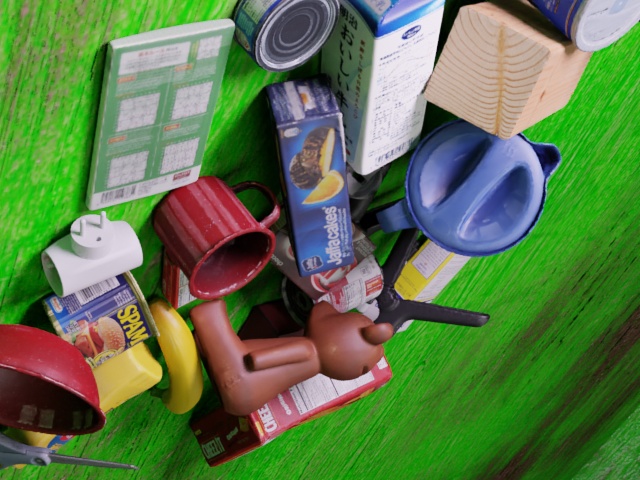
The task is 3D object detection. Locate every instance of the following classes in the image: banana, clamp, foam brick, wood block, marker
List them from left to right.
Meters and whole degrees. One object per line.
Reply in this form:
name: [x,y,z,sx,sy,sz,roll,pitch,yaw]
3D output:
banana: [-0.156,0.137,1.147,0.198,0.070,0.037,102,15,-50]
foam brick: [-0.059,0.116,1.259,0.052,0.051,0.078,-11,142,-44]
clamp: [0.033,-0.025,1.175,0.171,0.039,0.120,-36,137,-4]
marker: [0.086,0.045,1.368,0.121,0.020,0.020,-50,151,21]
clamp: [0.083,0.059,1.303,0.210,0.164,0.036,-22,174,15]
wood block: [0.188,-0.169,1.008,0.205,0.090,0.091,-30,147,-60]

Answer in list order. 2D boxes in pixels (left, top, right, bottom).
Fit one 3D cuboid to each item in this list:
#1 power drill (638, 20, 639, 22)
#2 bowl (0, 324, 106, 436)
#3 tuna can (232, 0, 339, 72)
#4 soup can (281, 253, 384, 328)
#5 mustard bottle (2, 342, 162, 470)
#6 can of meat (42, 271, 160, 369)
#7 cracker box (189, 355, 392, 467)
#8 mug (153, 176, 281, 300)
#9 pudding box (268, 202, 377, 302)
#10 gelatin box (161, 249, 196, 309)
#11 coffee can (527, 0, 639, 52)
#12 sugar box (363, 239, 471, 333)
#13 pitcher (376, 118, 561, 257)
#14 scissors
power drill: [0.319,-0.295,0.978,0.057,0.185,0.188,-8,130,-47]
bowl: [-0.263,0.120,0.952,0.162,0.055,0.162,9,150,5]
tuna can: [-0.027,-0.179,0.865,0.086,0.034,0.086,-30,152,-18]
soup can: [0.015,0.053,1.237,0.102,0.068,0.069,-23,149,-29]
mustard bottle: [-0.254,0.172,1.084,0.191,0.058,0.096,-35,176,-1]
can of meat: [-0.206,0.072,1.003,0.084,0.057,0.102,-29,151,-13]
cracker box: [-0.035,0.205,1.351,0.213,0.072,0.164,-21,169,-34]
mug: [-0.092,-0.012,0.986,0.117,0.081,0.093,-37,153,-4]
pudding box: [-0.007,0.001,1.123,0.090,0.039,0.113,-42,129,5]
gelatin box: [-0.115,0.022,1.069,0.089,0.030,0.073,-26,152,-26]
coffee can: [0.219,-0.250,0.945,0.102,0.140,0.103,-30,152,-18]
sugar box: [0.135,0.050,1.402,0.176,0.048,0.093,-47,160,21]
pitcher: [0.159,-0.062,1.113,0.242,0.149,0.145,-34,145,-76]
scissors: [-0.282,0.197,1.023,0.202,0.016,0.096,-5,135,13]
